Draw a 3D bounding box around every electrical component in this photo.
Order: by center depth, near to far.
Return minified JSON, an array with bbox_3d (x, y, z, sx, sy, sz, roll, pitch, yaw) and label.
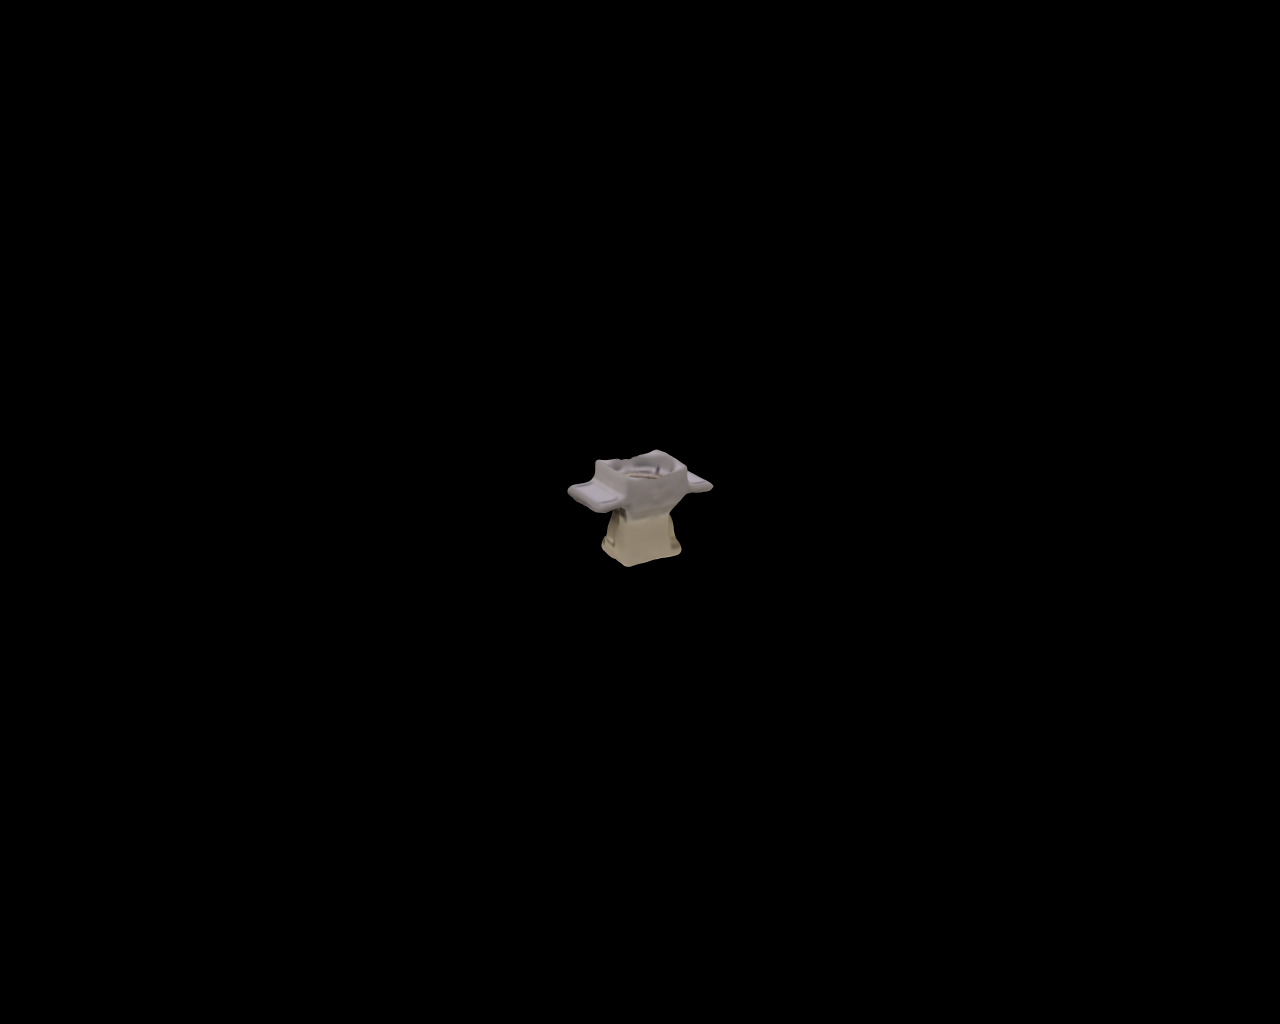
[{"bbox_3d":[0.001,-0.003,0.650,0.081,0.063,0.042,-11,23,-27],"label":"electrical component"}]
